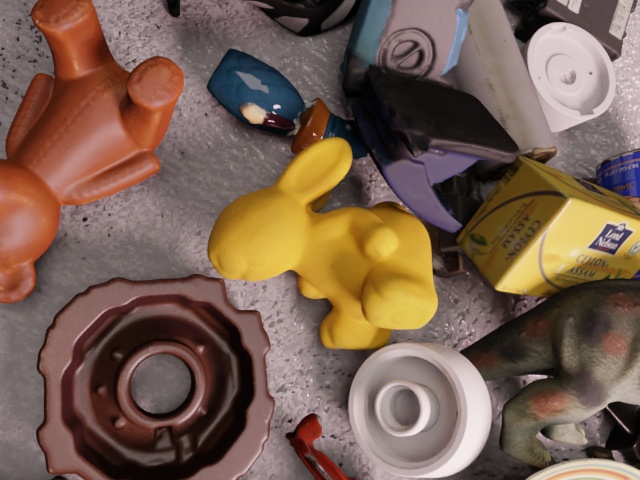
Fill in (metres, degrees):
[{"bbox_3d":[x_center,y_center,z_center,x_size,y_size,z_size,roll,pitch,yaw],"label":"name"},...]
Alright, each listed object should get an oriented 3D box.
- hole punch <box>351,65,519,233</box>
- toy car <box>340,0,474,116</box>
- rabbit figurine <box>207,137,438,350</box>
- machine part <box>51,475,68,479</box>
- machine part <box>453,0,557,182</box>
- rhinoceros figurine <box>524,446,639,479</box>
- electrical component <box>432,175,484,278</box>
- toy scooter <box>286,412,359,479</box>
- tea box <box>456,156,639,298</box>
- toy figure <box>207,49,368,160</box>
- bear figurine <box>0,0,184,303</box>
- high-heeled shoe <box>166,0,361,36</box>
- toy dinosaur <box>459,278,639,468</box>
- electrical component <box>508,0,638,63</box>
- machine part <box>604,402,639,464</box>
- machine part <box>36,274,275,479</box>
[{"bbox_3d":[0.081,-0.076,0.452,0.116,0.092,0.142,11,41,-21],"label":"hole punch"},{"bbox_3d":[0.075,-0.195,0.508,0.109,0.161,0.103,3,32,-10],"label":"toy car"},{"bbox_3d":[-0.001,-0.001,0.437,0.173,0.122,0.162,11,70,-13],"label":"rabbit figurine"},{"bbox_3d":[-0.201,0.275,0.333,0.201,0.087,0.201,46,71,-3],"label":"machine part"},{"bbox_3d":[0.170,-0.149,0.537,0.079,0.079,0.243,-13,78,-19],"label":"machine part"},{"bbox_3d":[0.219,0.248,0.474,0.190,0.073,0.112,-4,88,-19],"label":"rhinoceros figurine"},{"bbox_3d":[0.130,-0.015,0.521,0.078,0.045,0.102,4,77,-45],"label":"electrical component"},{"bbox_3d":[-0.021,0.212,0.399,0.184,0.075,0.135,-23,96,-21],"label":"toy scooter"},{"bbox_3d":[0.219,-0.001,0.480,0.169,0.098,0.068,10,34,-32],"label":"tea box"},{"bbox_3d":[-0.025,-0.115,0.489,0.154,0.058,0.064,30,77,-13],"label":"toy figure"},{"bbox_3d":[-0.204,-0.062,0.389,0.120,0.132,0.196,40,64,0],"label":"bear figurine"},{"bbox_3d":[-0.038,-0.248,0.468,0.249,0.145,0.086,-17,84,-17],"label":"high-heeled shoe"},{"bbox_3d":[0.266,0.096,0.443,0.405,0.131,0.192,10,88,2],"label":"toy dinosaur"},{"bbox_3d":[0.286,-0.269,0.615,0.134,0.058,0.115,30,69,-8],"label":"electrical component"},{"bbox_3d":[0.295,0.155,0.531,0.084,0.039,0.139,-41,92,-14],"label":"machine part"},{"bbox_3d":[-0.121,0.110,0.410,0.179,0.056,0.179,4,77,-17],"label":"machine part"}]
